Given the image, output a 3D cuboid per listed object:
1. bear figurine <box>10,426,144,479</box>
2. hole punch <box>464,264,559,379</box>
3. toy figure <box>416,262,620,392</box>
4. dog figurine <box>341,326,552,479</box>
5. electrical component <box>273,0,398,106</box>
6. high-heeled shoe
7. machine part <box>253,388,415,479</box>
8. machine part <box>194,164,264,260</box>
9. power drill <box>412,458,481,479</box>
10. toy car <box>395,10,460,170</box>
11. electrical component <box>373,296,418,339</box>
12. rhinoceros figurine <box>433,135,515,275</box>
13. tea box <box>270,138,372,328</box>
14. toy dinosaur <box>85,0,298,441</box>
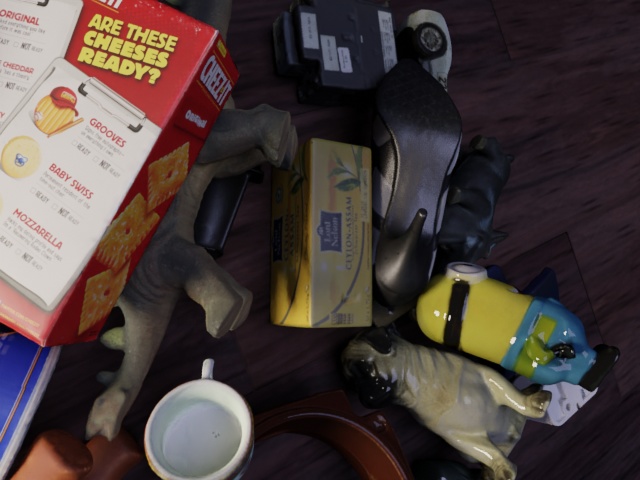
[{"bbox_3d":[-0.141,0.239,0.371,0.196,0.120,0.132,33,82,18],"label":"bear figurine"},{"bbox_3d":[0.227,0.098,0.632,0.142,0.092,0.115,-34,103,-31],"label":"hole punch"},{"bbox_3d":[0.181,0.085,0.516,0.180,0.082,0.089,30,65,21],"label":"toy figure"},{"bbox_3d":[0.122,0.159,0.569,0.191,0.172,0.121,26,70,20],"label":"dog figurine"},{"bbox_3d":[0.018,-0.206,0.580,0.134,0.058,0.115,-2,82,-27],"label":"electrical component"},{"bbox_3d":[0.084,-0.058,0.550,0.086,0.145,0.249,8,55,-2],"label":"high-heeled shoe"},{"bbox_3d":[-0.013,0.242,0.451,0.201,0.087,0.201,-10,67,-28],"label":"machine part"},{"bbox_3d":[-0.097,-0.045,0.510,0.084,0.039,0.139,25,71,-28],"label":"machine part"},{"bbox_3d":[0.172,0.356,0.572,0.232,0.086,0.207,37,72,-17],"label":"power drill"},{"bbox_3d":[0.117,-0.159,0.614,0.056,0.073,0.201,-1,84,-27],"label":"toy car"},{"bbox_3d":[0.078,0.055,0.586,0.078,0.045,0.102,-42,101,2],"label":"electrical component"},{"bbox_3d":[0.170,-0.031,0.632,0.112,0.073,0.190,34,68,-29],"label":"rhinoceros figurine"},{"bbox_3d":[-0.001,-0.002,0.520,0.068,0.098,0.169,3,80,-28],"label":"tea box"},{"bbox_3d":[-0.120,-0.085,0.435,0.199,0.105,0.471,14,76,-1],"label":"toy dinosaur"}]
